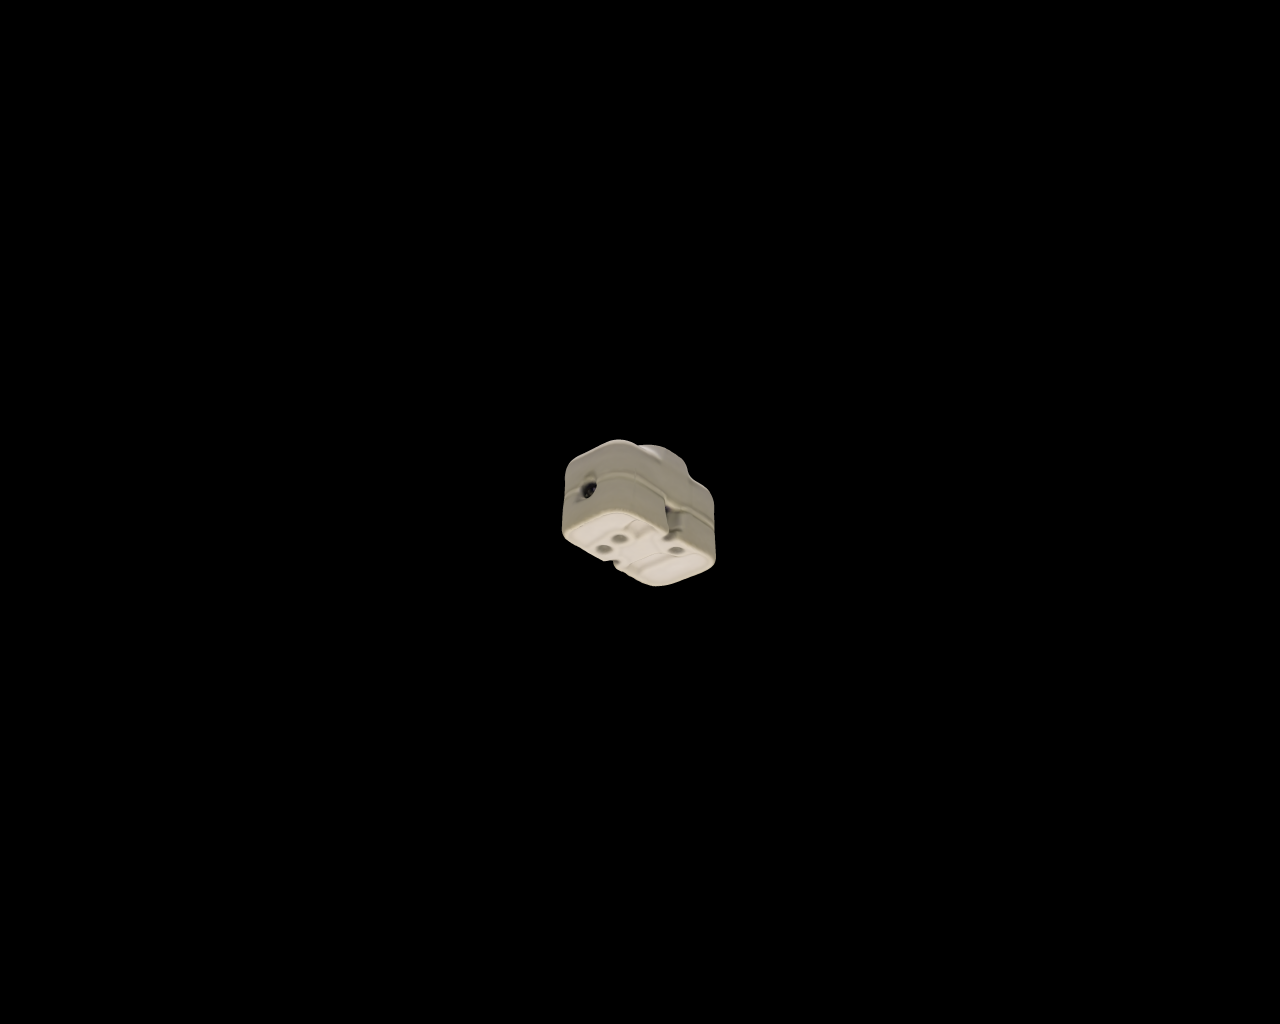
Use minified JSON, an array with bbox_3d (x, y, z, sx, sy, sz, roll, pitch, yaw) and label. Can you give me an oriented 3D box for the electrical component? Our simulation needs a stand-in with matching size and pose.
[{"bbox_3d":[0.001,-0.003,0.650,0.053,0.059,0.095,-24,-38,34],"label":"electrical component"}]
